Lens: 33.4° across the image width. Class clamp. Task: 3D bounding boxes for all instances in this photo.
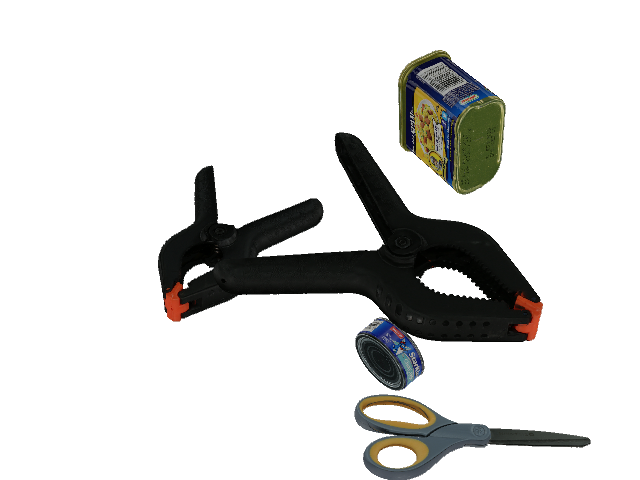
[{"bbox_3d":[0.044,0.017,0.714,0.210,0.036,0.164,31,57,26],"label":"clamp"},{"bbox_3d":[-0.089,-0.003,0.892,0.120,0.039,0.171,20,43,27],"label":"clamp"}]

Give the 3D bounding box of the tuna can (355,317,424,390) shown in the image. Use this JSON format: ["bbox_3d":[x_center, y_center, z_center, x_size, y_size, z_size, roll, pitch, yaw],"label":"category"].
[{"bbox_3d":[0.081,0.136,1.272,0.033,0.086,0.086,-36,17,-25],"label":"tuna can"}]

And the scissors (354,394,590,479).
[{"bbox_3d":[0.123,0.177,0.902,0.202,0.016,0.096,13,40,11],"label":"scissors"}]

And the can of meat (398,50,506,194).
[{"bbox_3d":[0.116,-0.103,0.944,0.057,0.102,0.084,-26,48,-19],"label":"can of meat"}]
